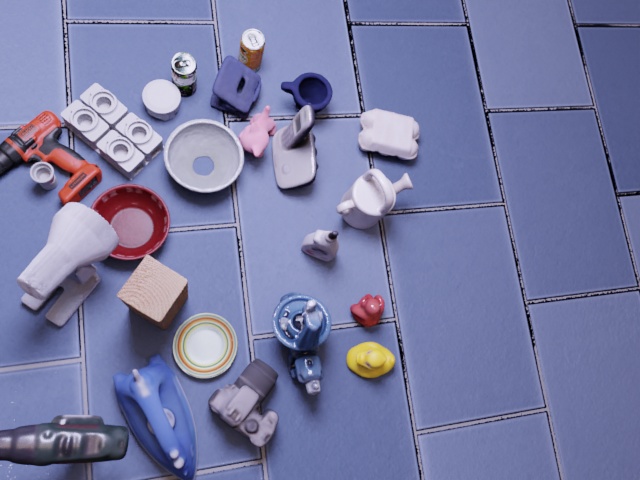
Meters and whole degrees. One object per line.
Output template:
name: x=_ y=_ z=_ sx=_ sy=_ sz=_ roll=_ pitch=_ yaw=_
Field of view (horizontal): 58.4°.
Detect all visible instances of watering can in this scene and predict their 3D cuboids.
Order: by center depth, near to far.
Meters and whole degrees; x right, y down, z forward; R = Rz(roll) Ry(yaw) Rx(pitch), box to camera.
watering can: x=0.120 y=-0.100 z=1.252 sx=0.101 sy=0.194 sz=0.173 roll=45 pitch=72 yaw=1

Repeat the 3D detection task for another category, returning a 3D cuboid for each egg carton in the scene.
egg carton: x=0.164 y=-0.250 z=1.363 sx=0.150 sy=0.069 sz=0.107 roll=10 pitch=75 yaw=-11

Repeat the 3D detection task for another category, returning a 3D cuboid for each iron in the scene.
iron: x=-0.295 y=0.349 z=1.078 sx=0.119 sy=0.141 sz=0.258 roll=-27 pitch=84 yaw=-17

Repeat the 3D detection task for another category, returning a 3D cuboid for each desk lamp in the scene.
desk lamp: x=-0.472 y=0.048 z=1.069 sx=0.118 sy=0.213 sz=0.203 roll=34 pitch=72 yaw=-3

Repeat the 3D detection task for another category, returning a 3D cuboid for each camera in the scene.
camera: x=-0.131 y=0.318 z=1.145 sx=0.143 sy=0.100 sz=0.137 roll=39 pitch=72 yaw=-2

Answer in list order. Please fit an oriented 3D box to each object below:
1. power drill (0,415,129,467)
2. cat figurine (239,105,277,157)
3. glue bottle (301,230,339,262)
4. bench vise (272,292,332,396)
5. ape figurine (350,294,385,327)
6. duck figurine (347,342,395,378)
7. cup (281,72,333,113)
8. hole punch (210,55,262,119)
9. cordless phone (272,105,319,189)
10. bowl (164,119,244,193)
power drill: x=-0.452 y=0.353 z=1.005 sx=0.230 sy=0.208 sz=0.075 roll=3 pitch=76 yaw=-12
cat figurine: x=-0.138 y=-0.238 z=1.264 sx=0.067 sy=0.117 sz=0.128 roll=24 pitch=73 yaw=-6
glue bottle: x=0.011 y=0.004 z=1.213 sx=0.078 sy=0.173 sz=0.037 roll=20 pitch=73 yaw=-7
bench vise: x=-0.015 y=0.194 z=1.138 sx=0.122 sy=0.219 sz=0.207 roll=-27 pitch=84 yaw=-17
ape figurine: x=0.108 y=0.149 z=1.245 sx=0.078 sy=0.092 sz=0.076 roll=0 pitch=77 yaw=-13
duck figurine: x=0.116 y=0.256 z=1.225 sx=0.105 sy=0.086 sz=0.077 roll=7 pitch=76 yaw=-11
cup: x=-0.038 y=-0.328 z=1.320 sx=0.118 sy=0.095 sz=0.092 roll=10 pitch=75 yaw=-11
hole punch: x=-0.186 y=-0.346 z=1.292 sx=0.101 sy=0.091 sz=0.109 roll=20 pitch=73 yaw=-8
cordless phone: x=-0.045 y=-0.199 z=1.241 sx=0.094 sy=0.185 sz=0.147 roll=-6 pitch=79 yaw=-14
bowl: x=-0.251 y=-0.173 z=1.245 sx=0.168 sy=0.074 sz=0.167 roll=3 pitch=76 yaw=-12
